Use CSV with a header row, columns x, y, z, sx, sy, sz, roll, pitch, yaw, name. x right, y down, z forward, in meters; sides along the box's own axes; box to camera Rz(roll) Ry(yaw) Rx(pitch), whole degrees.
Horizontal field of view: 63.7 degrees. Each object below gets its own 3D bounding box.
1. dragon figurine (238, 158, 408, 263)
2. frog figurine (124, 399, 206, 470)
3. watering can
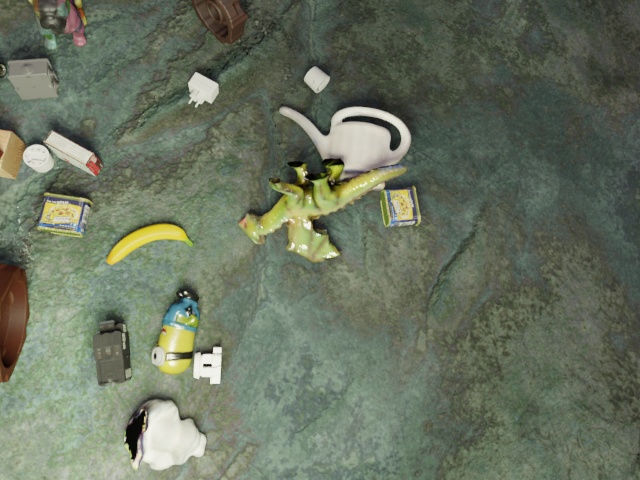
x,y,z,sx,sy,sz,roll,pitch,yaw,name
0.004,-0.062,1.238,0.410,0.124,0.238,-1,115,1,dragon figurine
-0.324,0.411,1.094,0.158,0.121,0.140,17,60,-42,frog figurine
0.056,-0.238,1.321,0.348,0.103,0.227,6,77,5,watering can
